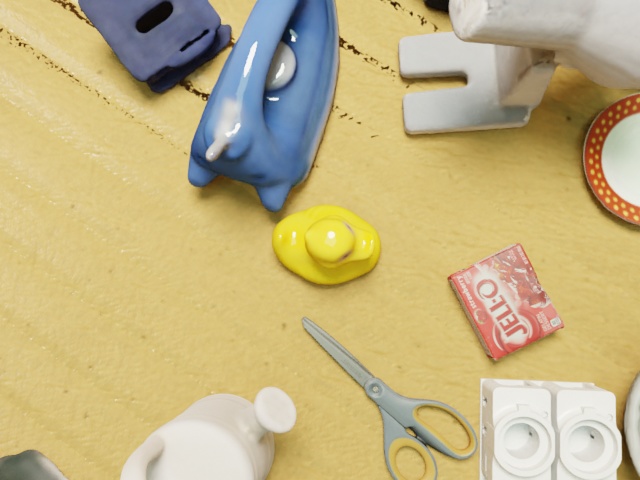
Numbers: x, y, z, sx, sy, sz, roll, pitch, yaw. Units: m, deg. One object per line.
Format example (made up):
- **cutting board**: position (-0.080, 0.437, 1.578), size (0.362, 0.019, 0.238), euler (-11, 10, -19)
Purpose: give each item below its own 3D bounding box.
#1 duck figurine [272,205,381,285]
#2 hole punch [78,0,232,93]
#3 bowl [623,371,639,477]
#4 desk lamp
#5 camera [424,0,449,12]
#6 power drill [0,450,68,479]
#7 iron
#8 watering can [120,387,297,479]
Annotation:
- **duck figurine**: position (0.005, 0.002, 0.527), size (0.104, 0.086, 0.077), euler (7, 86, 4)
- **hole punch**: position (-0.155, -0.214, 0.552), size (0.108, 0.091, 0.101), euler (-37, 84, 0)
- **bowl**: position (0.338, 0.161, 0.499), size (0.167, 0.075, 0.167), euler (0, 85, 4)
- **desk lamp**: position (0.174, -0.163, 0.466), size (0.203, 0.213, 0.118), euler (-5, 85, 3)
- **camera**: position (0.100, -0.314, 0.540), size (0.136, 0.101, 0.143), euler (19, 86, 5)
- **power drill**: position (-0.276, 0.252, 0.461), size (0.229, 0.208, 0.076), euler (36, 88, 6)
- **iron**: position (-0.045, -0.164, 0.516), size (0.118, 0.141, 0.258), euler (17, 86, 5)
- **watering can**: position (-0.096, 0.185, 0.463), size (0.101, 0.194, 0.173), euler (27, 87, 6)
